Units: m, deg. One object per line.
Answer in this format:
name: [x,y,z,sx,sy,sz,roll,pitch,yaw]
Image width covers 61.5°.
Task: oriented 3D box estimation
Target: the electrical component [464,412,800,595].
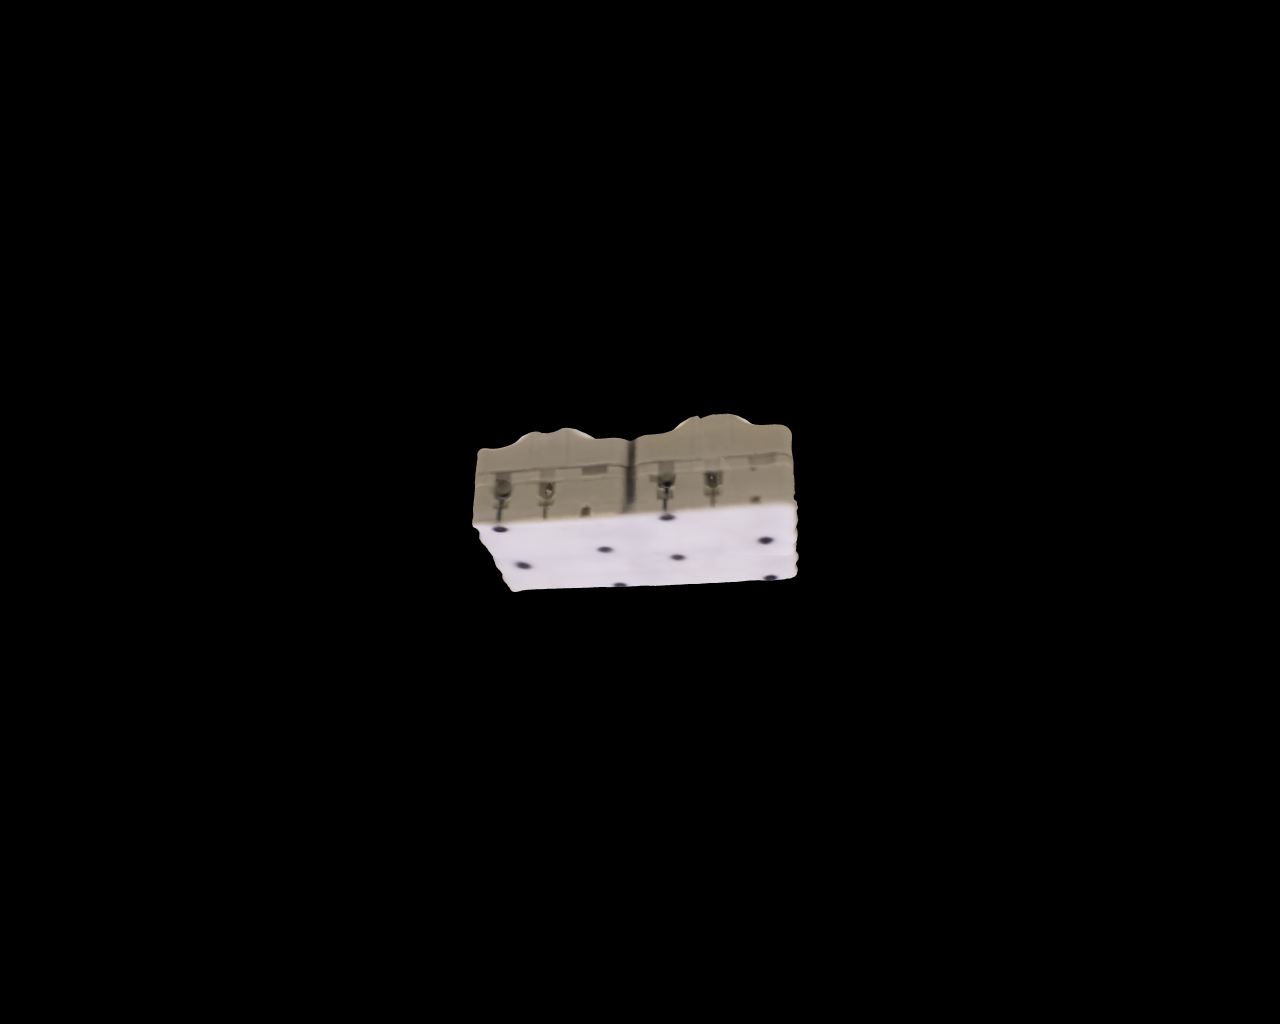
electrical component: [0.001,-0.003,0.650,0.186,0.060,0.105,-4,-28,7]
